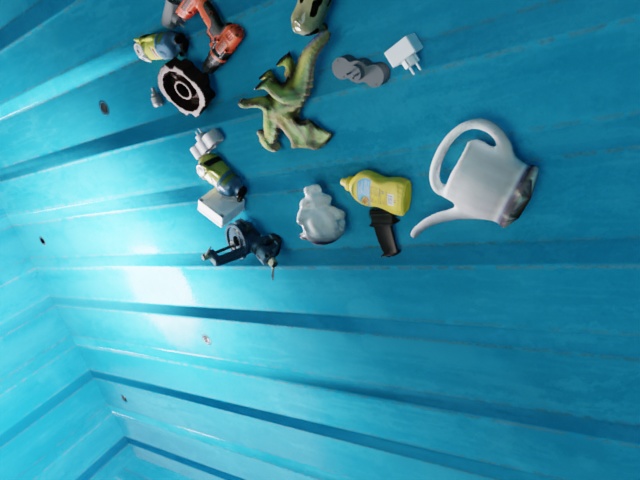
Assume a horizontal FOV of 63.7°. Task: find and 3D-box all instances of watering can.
[{"bbox_3d":[0.343,-0.101,1.158,0.226,0.106,0.339,30,129,18],"label":"watering can"}]

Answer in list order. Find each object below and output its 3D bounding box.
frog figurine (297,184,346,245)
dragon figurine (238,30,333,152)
[{"bbox_3d":[0.004,-0.072,1.430,0.137,0.125,0.157,1,111,-1],"label":"frog figurine"},{"bbox_3d":[-0.056,-0.347,1.344,0.406,0.125,0.240,-20,120,45],"label":"dragon figurine"}]
